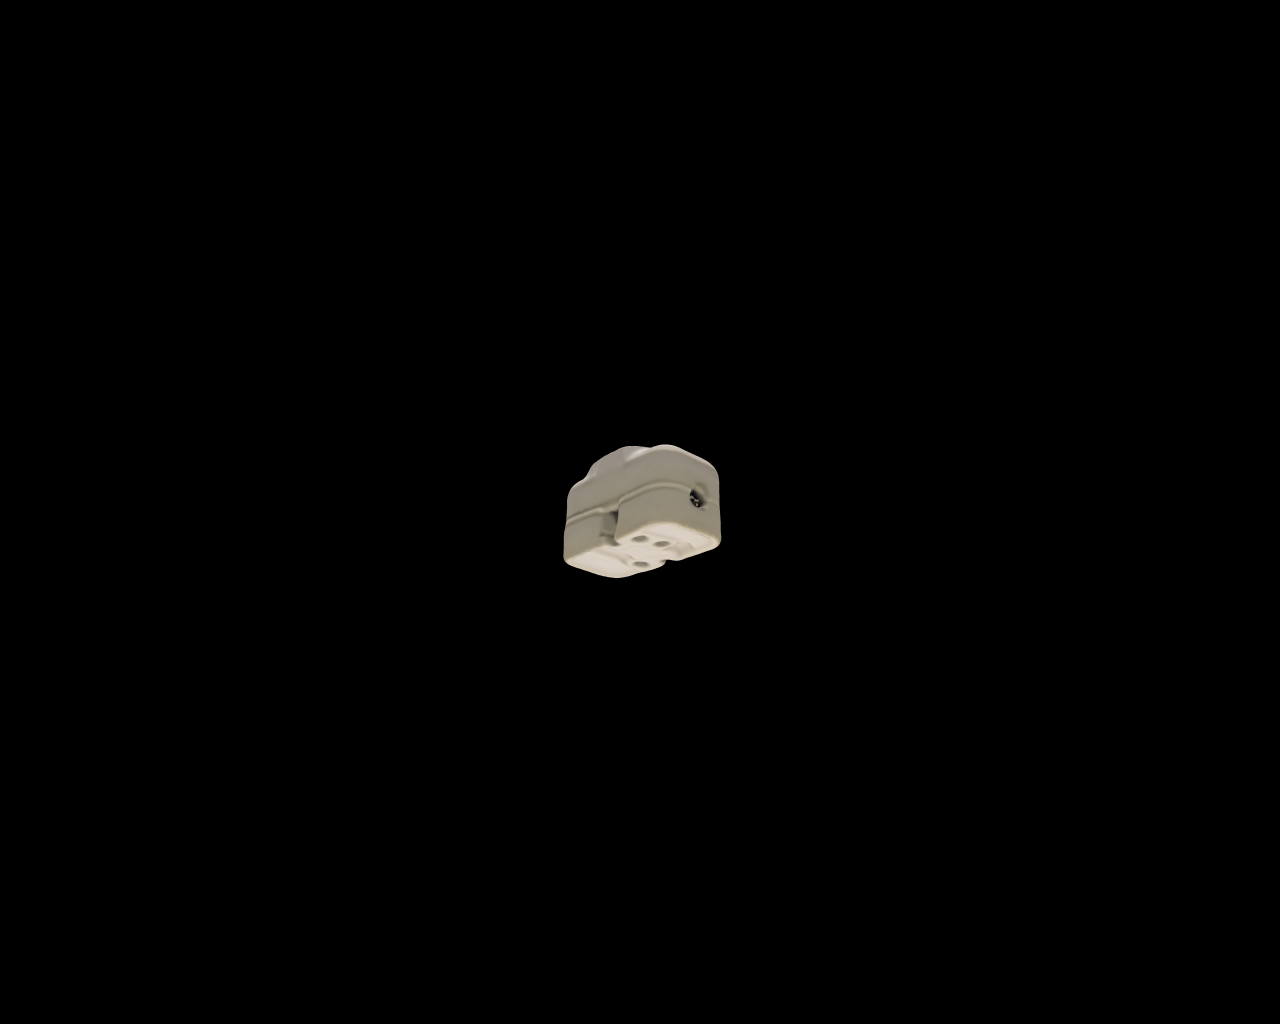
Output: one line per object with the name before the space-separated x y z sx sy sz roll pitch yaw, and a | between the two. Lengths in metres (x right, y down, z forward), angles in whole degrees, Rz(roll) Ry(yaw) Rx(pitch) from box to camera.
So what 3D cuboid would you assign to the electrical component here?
electrical component | 0.001 -0.003 0.650 0.054 0.059 0.095 22 -31 -40
